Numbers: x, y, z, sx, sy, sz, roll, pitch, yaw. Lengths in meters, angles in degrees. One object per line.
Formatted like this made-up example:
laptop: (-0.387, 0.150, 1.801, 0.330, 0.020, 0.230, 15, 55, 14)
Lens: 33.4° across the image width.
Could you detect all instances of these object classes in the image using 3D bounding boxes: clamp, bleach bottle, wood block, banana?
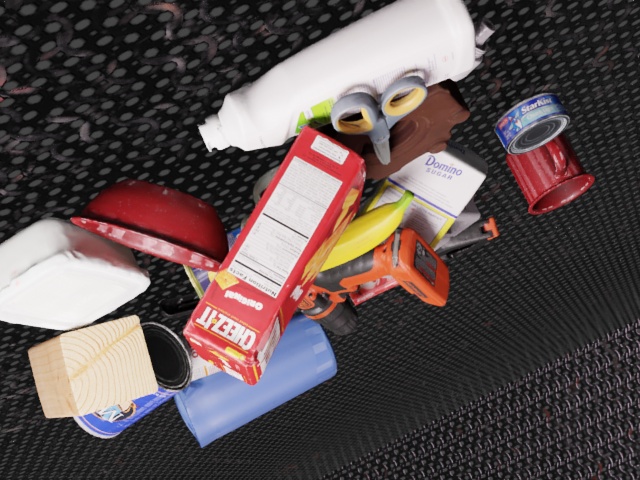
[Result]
clamp: (-0.129, 0.072, 1.361, 0.120, 0.039, 0.171, -27, 157, 9)
clamp: (0.162, 0.016, 1.521, 0.164, 0.036, 0.210, -7, 167, -39)
bleach bottle: (0.010, -0.143, 0.943, 0.251, 0.068, 0.102, -23, 161, 2)
wood block: (-0.266, 0.148, 1.227, 0.090, 0.090, 0.206, -14, 177, -25)
banana: (0.007, 0.002, 1.111, 0.197, 0.037, 0.069, -25, 143, -6)

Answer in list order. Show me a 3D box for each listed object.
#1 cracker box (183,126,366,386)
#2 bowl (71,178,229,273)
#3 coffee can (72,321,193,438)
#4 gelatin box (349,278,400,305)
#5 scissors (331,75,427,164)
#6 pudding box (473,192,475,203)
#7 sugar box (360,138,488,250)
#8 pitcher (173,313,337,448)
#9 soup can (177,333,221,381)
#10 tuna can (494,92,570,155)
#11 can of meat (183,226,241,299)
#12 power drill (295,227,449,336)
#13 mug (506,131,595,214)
cracker box: (-0.037, 0.021, 0.984, 0.213, 0.072, 0.164, -61, 174, -12)
bowl: (-0.151, -0.018, 1.012, 0.162, 0.055, 0.162, 17, 172, 2)
coffee can: (-0.252, 0.185, 1.408, 0.140, 0.103, 0.102, -35, 158, 27)
gelatin box: (0.059, 0.030, 1.397, 0.073, 0.089, 0.030, -26, 161, 3)
scissors: (0.070, -0.109, 0.987, 0.096, 0.016, 0.201, -25, 165, 17)
pudding box: (0.156, -0.038, 1.412, 0.090, 0.039, 0.113, -25, 161, -4)
sugar box: (0.107, -0.040, 1.218, 0.176, 0.093, 0.048, -57, -175, 32)
pitcher: (-0.101, 0.207, 1.611, 0.242, 0.145, 0.149, -23, -165, -12)
soup can: (-0.152, 0.151, 1.491, 0.102, 0.068, 0.068, -20, 160, -12)
tuna can: (0.255, -0.139, 1.279, 0.086, 0.034, 0.086, -22, 160, -9)
can of meat: (-0.106, 0.041, 1.244, 0.084, 0.057, 0.102, -26, 134, -4)
power drill: (0.048, 0.052, 1.218, 0.188, 0.057, 0.184, -12, 146, 30)
mug: (0.291, -0.095, 1.362, 0.093, 0.081, 0.117, -25, 161, -1)
